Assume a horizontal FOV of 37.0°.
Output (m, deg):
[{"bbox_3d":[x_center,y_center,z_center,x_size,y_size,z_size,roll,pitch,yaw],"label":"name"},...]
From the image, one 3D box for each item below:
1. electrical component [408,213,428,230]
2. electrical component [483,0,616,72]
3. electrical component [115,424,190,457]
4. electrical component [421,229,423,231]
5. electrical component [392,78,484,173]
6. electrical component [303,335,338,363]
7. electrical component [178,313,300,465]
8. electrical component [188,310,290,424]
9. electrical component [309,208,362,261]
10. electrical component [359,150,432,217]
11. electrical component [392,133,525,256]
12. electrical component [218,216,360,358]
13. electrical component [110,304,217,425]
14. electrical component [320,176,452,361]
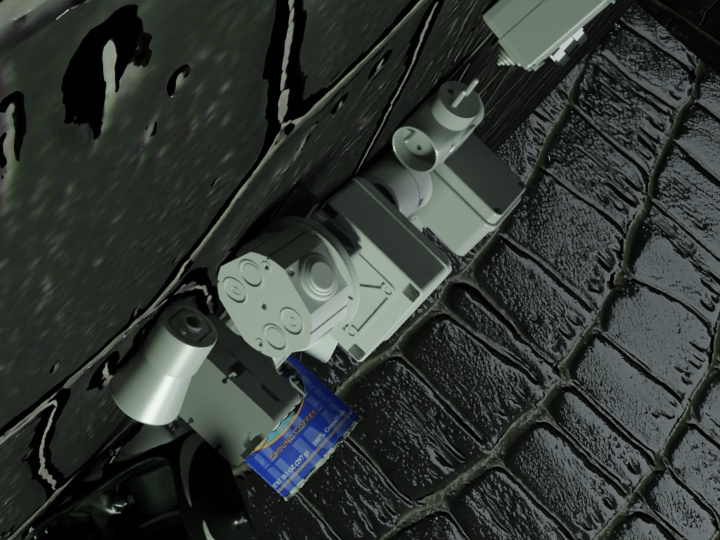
[{"bbox_3d":[0.020,-0.051,0.986,0.062,0.061,0.096,-42,171,6],"label":"electrical component"},{"bbox_3d":[0.132,-0.190,0.789,0.096,0.061,0.062,-40,179,17],"label":"electrical component"},{"bbox_3d":[-0.177,0.168,0.971,0.078,0.063,0.121,-47,177,-11],"label":"electrical component"},{"bbox_3d":[0.029,-0.046,1.056,0.044,0.065,0.044,-46,170,-11],"label":"electrical component"},{"bbox_3d":[0.072,-0.126,0.870,0.077,0.044,0.079,-46,177,-37],"label":"electrical component"},{"bbox_3d":[-0.040,0.026,1.003,0.108,0.060,0.108,-158,-90,-86],"label":"electrical component"},{"bbox_3d":[-0.093,0.080,0.744,0.050,0.089,0.056,-49,177,25],"label":"electrical component"},{"bbox_3d":[-0.101,0.073,0.872,0.108,0.056,0.109,-48,177,2],"label":"electrical component"},{"bbox_3d":[-0.047,0.002,0.806,0.076,0.047,0.066,-49,177,24],"label":"electrical component"},{"bbox_3d":[0.025,-0.066,0.900,0.047,0.055,0.055,-40,173,-43],"label":"electrical component"},{"bbox_3d":[0.081,-0.080,0.946,0.057,0.113,0.078,-47,179,40],"label":"electrical component"},{"bbox_3d":[-0.044,0.011,0.668,0.051,0.080,0.080,-37,171,-44],"label":"electrical component"},{"bbox_3d":[-0.111,0.052,0.621,0.065,0.044,0.044,-55,174,28],"label":"electrical component"},{"bbox_3d":[0.000,0.000,0.872,0.056,0.109,0.108,-41,173,-47],"label":"electrical component"}]
